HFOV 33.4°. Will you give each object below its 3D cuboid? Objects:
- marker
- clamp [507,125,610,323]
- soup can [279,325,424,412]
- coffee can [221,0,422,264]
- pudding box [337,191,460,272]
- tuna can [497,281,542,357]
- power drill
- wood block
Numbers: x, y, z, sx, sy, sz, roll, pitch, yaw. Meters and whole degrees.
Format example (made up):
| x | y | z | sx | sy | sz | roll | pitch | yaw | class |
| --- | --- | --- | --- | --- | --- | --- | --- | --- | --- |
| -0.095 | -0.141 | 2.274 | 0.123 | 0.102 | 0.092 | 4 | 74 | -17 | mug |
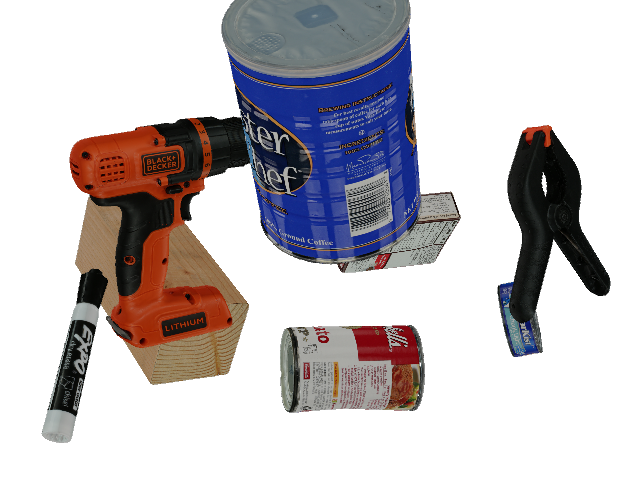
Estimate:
| x | y | z | sx | sy | sz | roll | pitch | yaw | class |
| --- | --- | --- | --- | --- | --- | --- | --- | --- | --- |
| -0.160 | 0.073 | 0.700 | 0.020 | 0.121 | 0.020 | 5 | -31 | 3 | marker |
| 0.197 | -0.012 | 0.944 | 0.120 | 0.171 | 0.039 | -25 | 11 | -39 | clamp |
| 0.023 | 0.101 | 0.837 | 0.102 | 0.068 | 0.068 | 0 | 0 | -12 | soup can |
| 0.005 | -0.071 | 0.620 | 0.103 | 0.140 | 0.103 | -5 | 43 | 4 | coffee can |
| 0.077 | -0.008 | 1.101 | 0.113 | 0.039 | 0.090 | -7 | -31 | -19 | pudding box |
| 0.226 | 0.088 | 1.206 | 0.034 | 0.086 | 0.086 | -13 | -3 | 14 | tuna can |
| -0.118 | -0.012 | 0.918 | 0.184 | 0.188 | 0.057 | -11 | 21 | -28 | power drill |
| -0.167 | 0.043 | 1.089 | 0.090 | 0.091 | 0.206 | -3 | 34 | -35 | wood block |
